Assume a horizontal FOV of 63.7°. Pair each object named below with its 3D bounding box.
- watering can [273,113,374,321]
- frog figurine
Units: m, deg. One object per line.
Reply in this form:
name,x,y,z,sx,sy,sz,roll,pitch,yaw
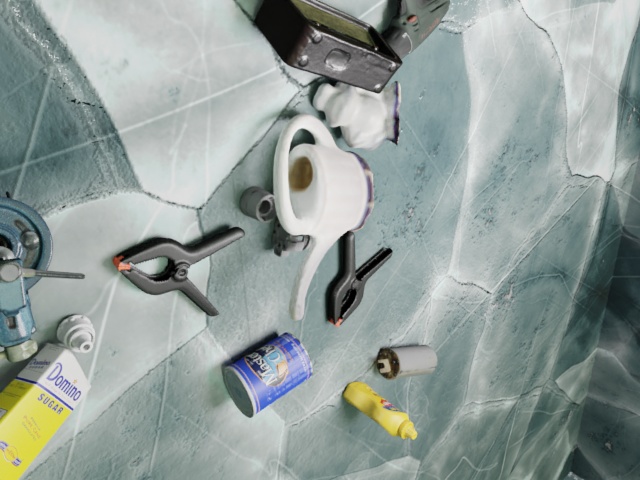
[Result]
watering can,0.003,-0.046,0.913,0.104,0.348,0.225,-4,-1,40
frog figurine,0.064,-0.238,0.959,0.159,0.135,0.125,3,21,-6
